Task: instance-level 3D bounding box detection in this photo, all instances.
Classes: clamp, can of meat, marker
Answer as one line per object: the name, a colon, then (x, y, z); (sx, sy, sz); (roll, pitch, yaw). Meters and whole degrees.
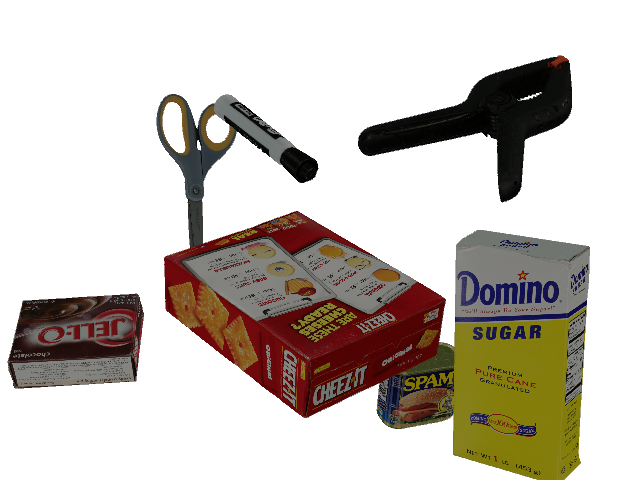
clamp: (0.160, -0.103, 0.928); (0.209, 0.036, 0.165); (-30, 39, -26)
can of meat: (0.121, 0.180, 1.319); (0.102, 0.084, 0.057); (-6, 26, -21)
marker: (-0.039, -0.073, 0.760); (0.020, 0.020, 0.121); (0, 28, -38)

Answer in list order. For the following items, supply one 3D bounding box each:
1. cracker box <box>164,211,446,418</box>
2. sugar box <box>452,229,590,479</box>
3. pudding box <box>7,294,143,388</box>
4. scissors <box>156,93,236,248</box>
cracker box: (-0.019, 0.061, 0.985); (0.163, 0.072, 0.214); (-20, 36, -36)
sugar box: (0.148, 0.086, 0.799); (0.093, 0.176, 0.048); (9, 21, 34)
pudding box: (-0.223, 0.092, 0.982); (0.113, 0.039, 0.090); (-5, 33, -2)
scissors: (-0.119, -0.063, 1.143); (0.096, 0.202, 0.016); (-16, -4, -22)
